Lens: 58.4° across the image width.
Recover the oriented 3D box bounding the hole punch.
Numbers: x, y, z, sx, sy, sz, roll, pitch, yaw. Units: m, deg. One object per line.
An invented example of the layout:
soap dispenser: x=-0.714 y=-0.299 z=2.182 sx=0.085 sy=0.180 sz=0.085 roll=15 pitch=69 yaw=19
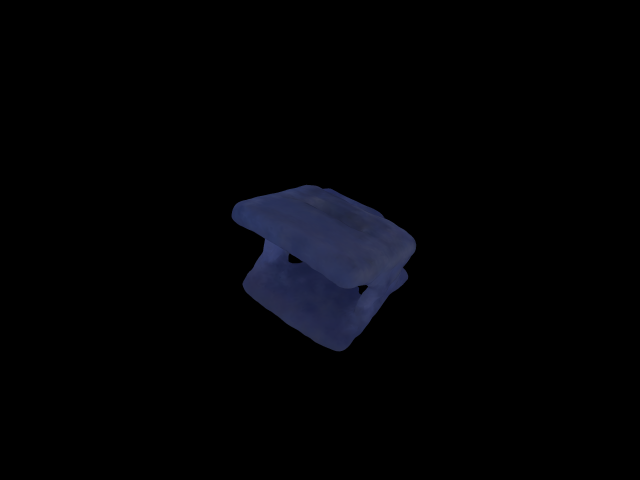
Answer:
hole punch: x=0.004 y=0.001 z=0.400 sx=0.108 sy=0.091 sz=0.101 roll=30 pitch=54 yaw=25
